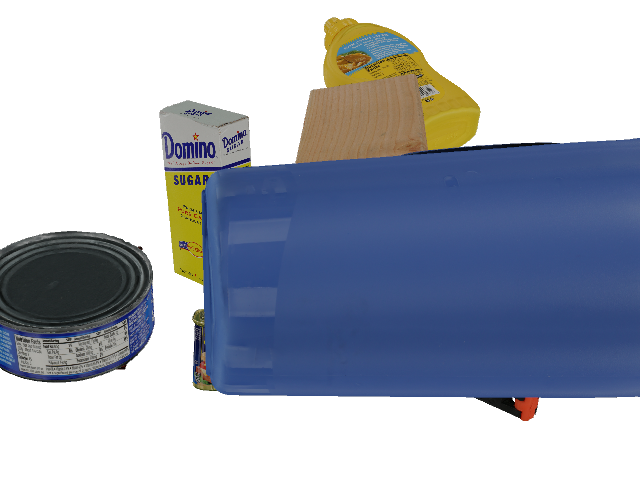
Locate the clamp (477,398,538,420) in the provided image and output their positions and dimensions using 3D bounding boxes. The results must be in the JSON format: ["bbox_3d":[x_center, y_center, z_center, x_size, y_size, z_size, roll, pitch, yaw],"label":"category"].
[{"bbox_3d":[0.148,0.093,0.931,0.120,0.039,0.172,-17,37,-24],"label":"clamp"}]

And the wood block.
[{"bbox_3d":[0.037,-0.048,0.788,0.091,0.090,0.206,-7,23,6],"label":"wood block"}]

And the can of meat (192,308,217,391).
[{"bbox_3d":[-0.099,0.129,1.242,0.102,0.084,0.057,4,13,0],"label":"can of meat"}]

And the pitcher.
[{"bbox_3d":[0.064,0.010,0.529,0.242,0.145,0.149,-1,-7,-6],"label":"pitcher"}]

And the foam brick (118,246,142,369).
[{"bbox_3d":[-0.154,0.045,0.736,0.053,0.051,0.078,3,31,1],"label":"foam brick"}]

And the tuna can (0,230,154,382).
[{"bbox_3d":[-0.125,0.031,0.525,0.086,0.034,0.086,1,32,-1],"label":"tuna can"}]

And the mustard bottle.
[{"bbox_3d":[0.058,-0.151,0.995,0.096,0.058,0.192,-22,52,-20],"label":"mustard bottle"}]

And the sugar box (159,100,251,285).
[{"bbox_3d":[-0.109,-0.041,1.045,0.093,0.176,0.048,19,33,41],"label":"sugar box"}]
